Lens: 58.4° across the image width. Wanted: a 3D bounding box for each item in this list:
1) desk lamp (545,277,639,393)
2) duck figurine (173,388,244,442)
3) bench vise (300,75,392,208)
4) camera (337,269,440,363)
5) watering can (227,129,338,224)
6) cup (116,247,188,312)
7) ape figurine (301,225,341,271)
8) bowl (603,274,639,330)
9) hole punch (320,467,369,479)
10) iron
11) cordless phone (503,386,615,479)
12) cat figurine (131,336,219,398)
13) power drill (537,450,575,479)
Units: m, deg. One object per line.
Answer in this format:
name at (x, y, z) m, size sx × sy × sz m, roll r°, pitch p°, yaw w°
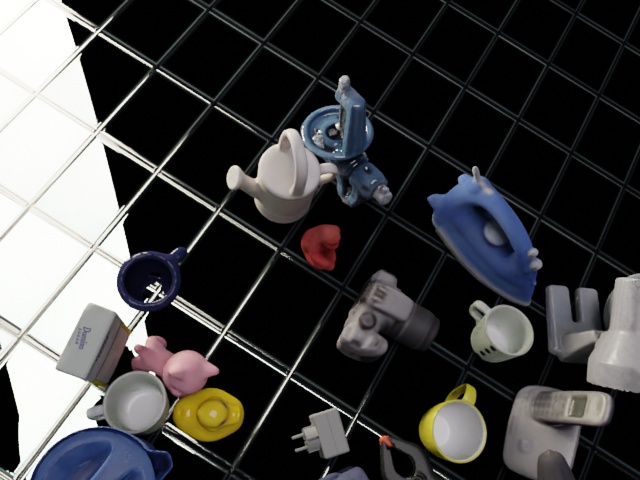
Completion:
desk lamp at (0.460, 0.151, 0.917) m, size 0.118 × 0.213 × 0.203 m, roll 5°, pitch 71°, yaw -9°
duck figurine at (-0.162, 0.253, 0.833) m, size 0.104 × 0.086 × 0.077 m, roll 6°, pitch 71°, yaw -9°
bench vise at (0.061, -0.164, 0.944) m, size 0.207 × 0.219 × 0.122 m, roll 37°, pitch 69°, yaw 3°
camera at (0.117, 0.135, 0.917) m, size 0.137 × 0.100 × 0.143 m, roll 28°, pitch 69°, yaw 0°
watering can at (-0.057, -0.101, 0.914) m, size 0.173 × 0.194 × 0.101 m, roll -32°, pitch 80°, yaw -18°
cup at (-0.247, 0.063, 0.876) m, size 0.091 × 0.095 × 0.118 m, roll 41°, pitch 69°, yaw 5°
ape figurine at (0.009, 0.003, 0.946) m, size 0.076 × 0.092 × 0.078 m, roll 40°, pitch 69°, yaw 4°
bowl at (0.567, 0.148, 1.012) m, size 0.167 × 0.074 × 0.167 m, roll 3°, pitch 71°, yaw -10°
hole punch at (0.031, 0.388, 0.821) m, size 0.109 × 0.091 × 0.101 m, roll -22°, pitch 77°, yaw -17°
iron at (0.307, -0.007, 0.979) m, size 0.119 × 0.141 × 0.258 m, roll -34°, pitch 80°, yaw -19°
cordless phone at (0.363, 0.293, 0.866) m, size 0.094 × 0.185 × 0.148 m, roll 21°, pitch 69°, yaw -3°
cat figurine at (-0.213, 0.184, 0.830) m, size 0.128 × 0.117 × 0.067 m, roll 28°, pitch 69°, yaw 0°
power drill at (0.312, 0.411, 0.804) m, size 0.076 × 0.208 × 0.229 m, roll -12°, pitch 74°, yaw -14°
